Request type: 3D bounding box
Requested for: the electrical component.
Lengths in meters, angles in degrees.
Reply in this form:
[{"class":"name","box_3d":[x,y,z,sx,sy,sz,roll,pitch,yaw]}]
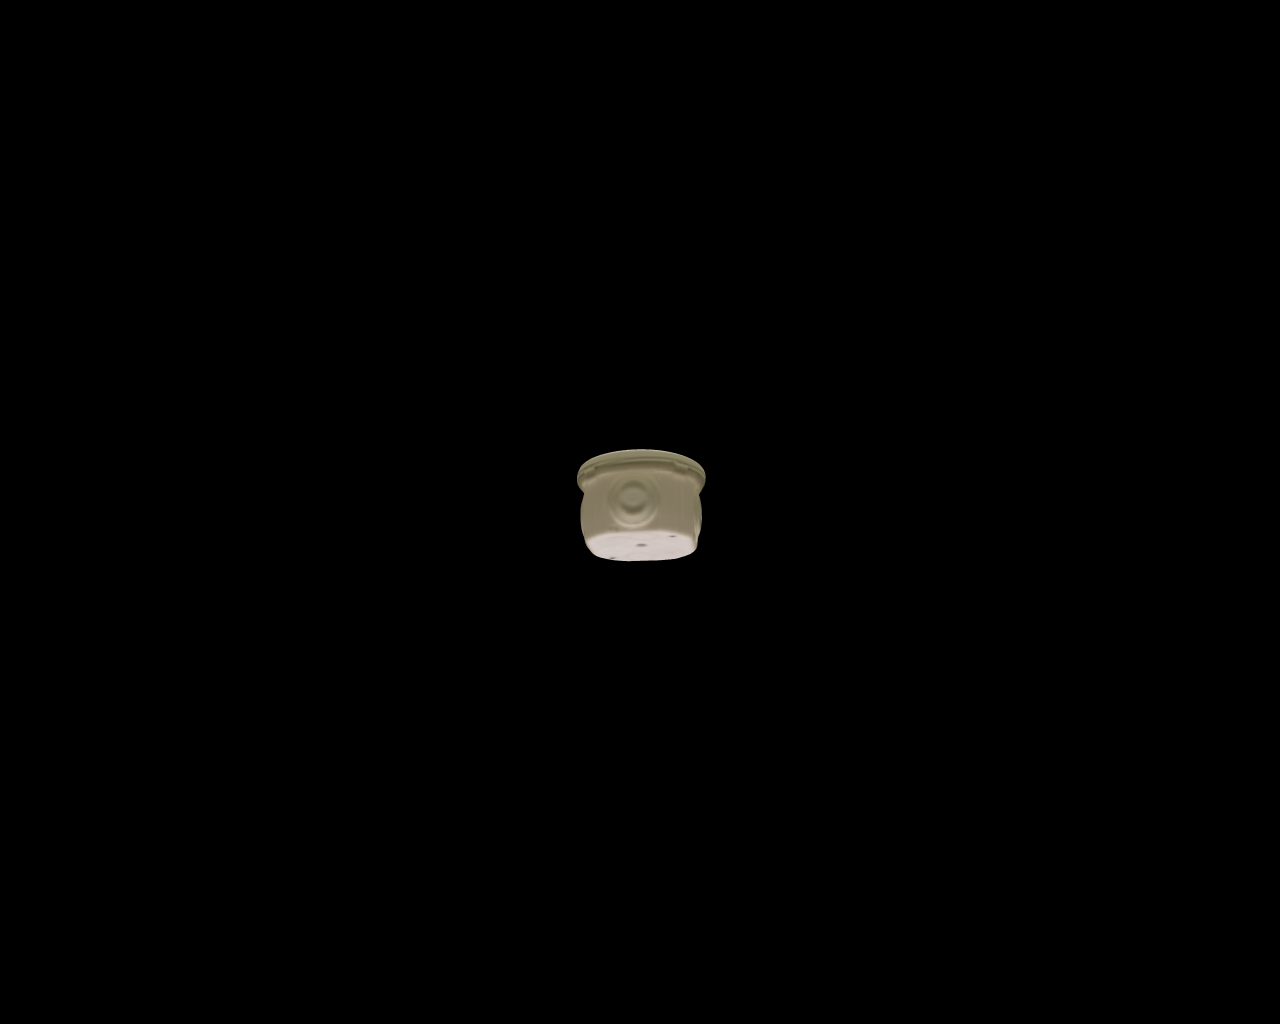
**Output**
[{"class":"electrical component","box_3d":[0.001,-0.003,0.650,0.080,0.051,0.080,0,-18,0]}]
